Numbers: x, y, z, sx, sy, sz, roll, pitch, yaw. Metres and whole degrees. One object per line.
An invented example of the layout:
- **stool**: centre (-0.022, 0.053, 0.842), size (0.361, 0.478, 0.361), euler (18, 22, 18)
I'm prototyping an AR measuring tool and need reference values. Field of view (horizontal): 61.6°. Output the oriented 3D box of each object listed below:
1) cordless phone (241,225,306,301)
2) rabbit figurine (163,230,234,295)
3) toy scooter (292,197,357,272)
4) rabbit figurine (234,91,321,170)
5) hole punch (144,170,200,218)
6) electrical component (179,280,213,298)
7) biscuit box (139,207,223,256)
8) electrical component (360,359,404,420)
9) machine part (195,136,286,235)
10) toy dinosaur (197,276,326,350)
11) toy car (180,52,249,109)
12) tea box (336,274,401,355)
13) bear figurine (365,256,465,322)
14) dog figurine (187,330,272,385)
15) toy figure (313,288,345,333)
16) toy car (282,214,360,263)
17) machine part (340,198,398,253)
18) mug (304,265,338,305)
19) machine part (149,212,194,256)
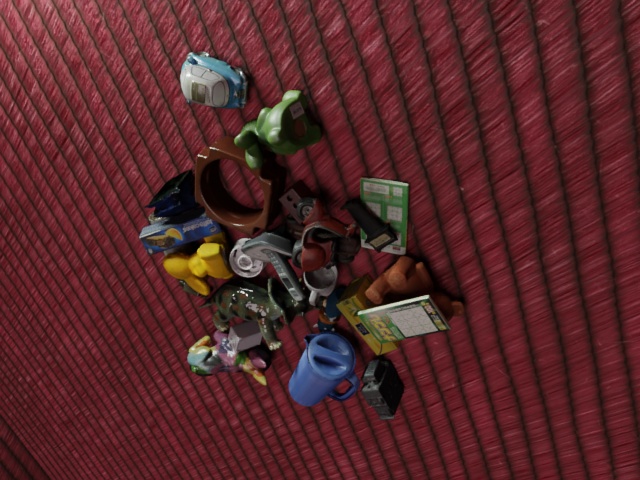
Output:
- **cordless phone**: centre (-0.101, 0.066, 1.303), size (0.147, 0.089, 0.184), euler (-19, 100, 58)
- **rabbit figurine**: centre (-0.320, 0.060, 1.412), size (0.173, 0.122, 0.162), euler (-10, 133, -1)
- **toy scooter**: centre (0.010, -0.003, 1.196), size (0.135, 0.075, 0.183), euler (11, 118, 8)
- **rabbit figurine**: centre (-0.106, -0.217, 1.139), size (0.170, 0.159, 0.121), euler (-1, 131, 44)
- **hole punch**: centre (-0.357, -0.099, 1.352), size (0.142, 0.116, 0.092), euler (-15, 121, 34)
- **electrical component**: centre (-0.358, 0.127, 1.544), size (0.102, 0.045, 0.078), euler (15, 98, 14)
- **biscuit box**: centre (-0.351, -0.026, 1.369), size (0.203, 0.063, 0.059), euler (-18, 117, 2)
- **electrical component**: centre (0.161, 0.381, 1.401), size (0.058, 0.115, 0.134), euler (-17, 113, 32)
- **machine part**: centre (-0.187, -0.128, 1.263), size (0.202, 0.087, 0.200), euler (20, 128, 12)
- **toy dinosaur**: centre (-0.192, 0.165, 1.429), size (0.405, 0.131, 0.191), euler (8, 121, 23)
- **toy car**: centre (-0.239, -0.327, 1.148), size (0.162, 0.103, 0.109), euler (24, 129, 13)
- **tea box**: centre (0.127, 0.181, 1.298), size (0.068, 0.098, 0.169), euler (-29, 106, 37)
- **bear figurine**: centre (0.219, 0.134, 1.206), size (0.196, 0.132, 0.120), euler (50, 131, -2)
- **dog figurine**: centre (-0.249, 0.353, 1.555), size (0.219, 0.191, 0.108), euler (22, 123, 32)
- **toy figure**: centre (0.032, 0.183, 1.374), size (0.064, 0.058, 0.154), euler (36, 134, 8)
- **toy car**: centre (-0.003, -0.004, 1.273), size (0.202, 0.053, 0.089), euler (14, 129, 17)
- **machine part**: centre (0.106, -0.035, 1.190), size (0.139, 0.039, 0.084), euler (44, 139, -6)
- **mug**: centre (0.003, 0.108, 1.301), size (0.081, 0.109, 0.107), euler (11, 162, 8)
- **machine part**: centre (-0.396, -0.001, 1.455), size (0.079, 0.079, 0.242), euler (-3, 119, 28)
